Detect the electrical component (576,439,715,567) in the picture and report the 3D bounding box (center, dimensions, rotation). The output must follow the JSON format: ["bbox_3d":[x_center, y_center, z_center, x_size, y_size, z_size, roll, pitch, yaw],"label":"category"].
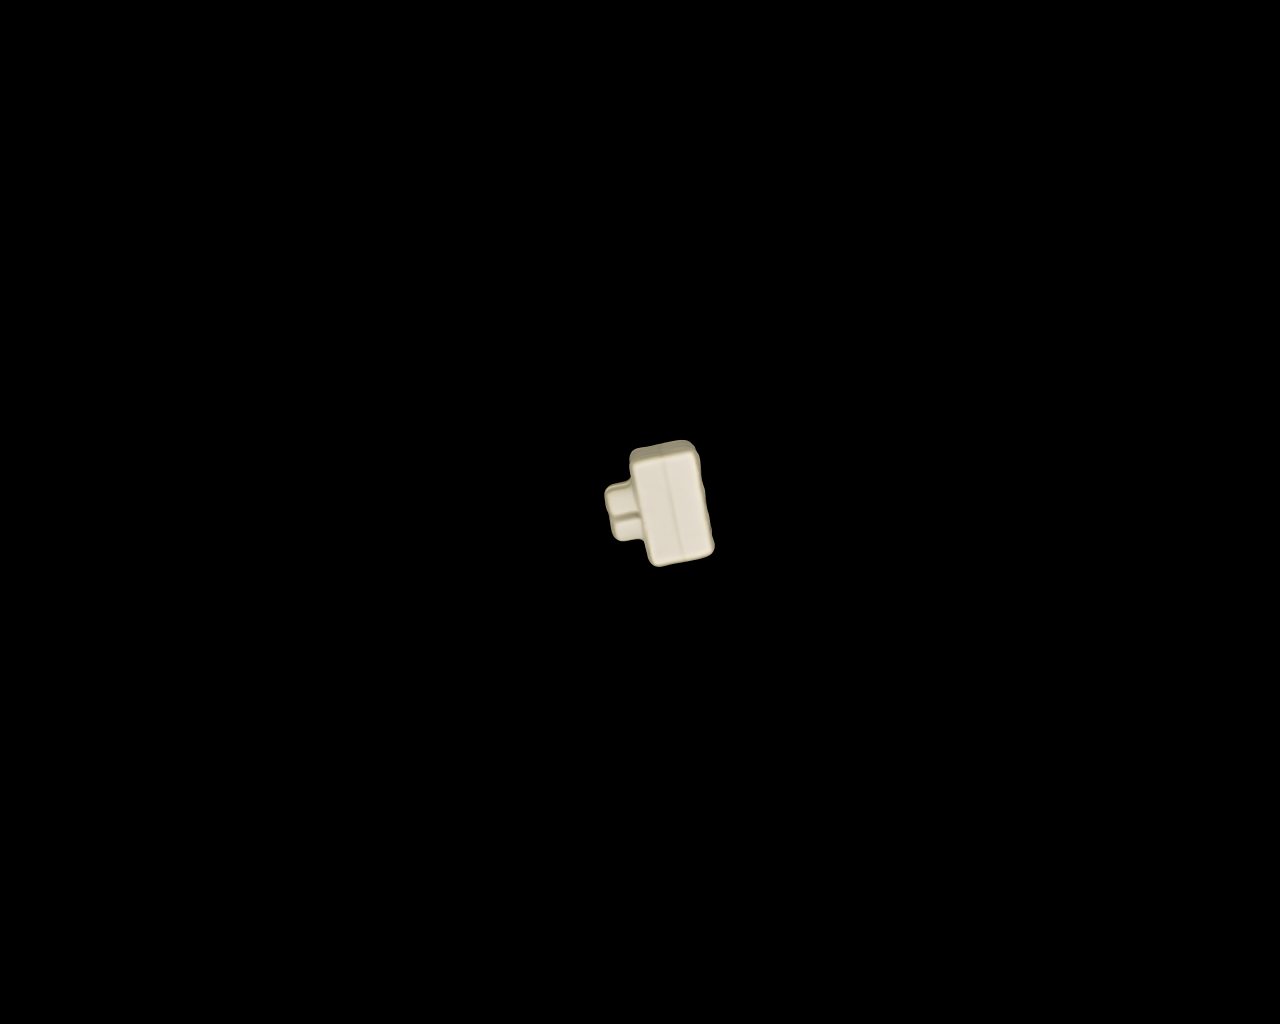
[{"bbox_3d":[0.001,-0.003,0.650,0.077,0.065,0.047,-11,11,2],"label":"electrical component"}]
